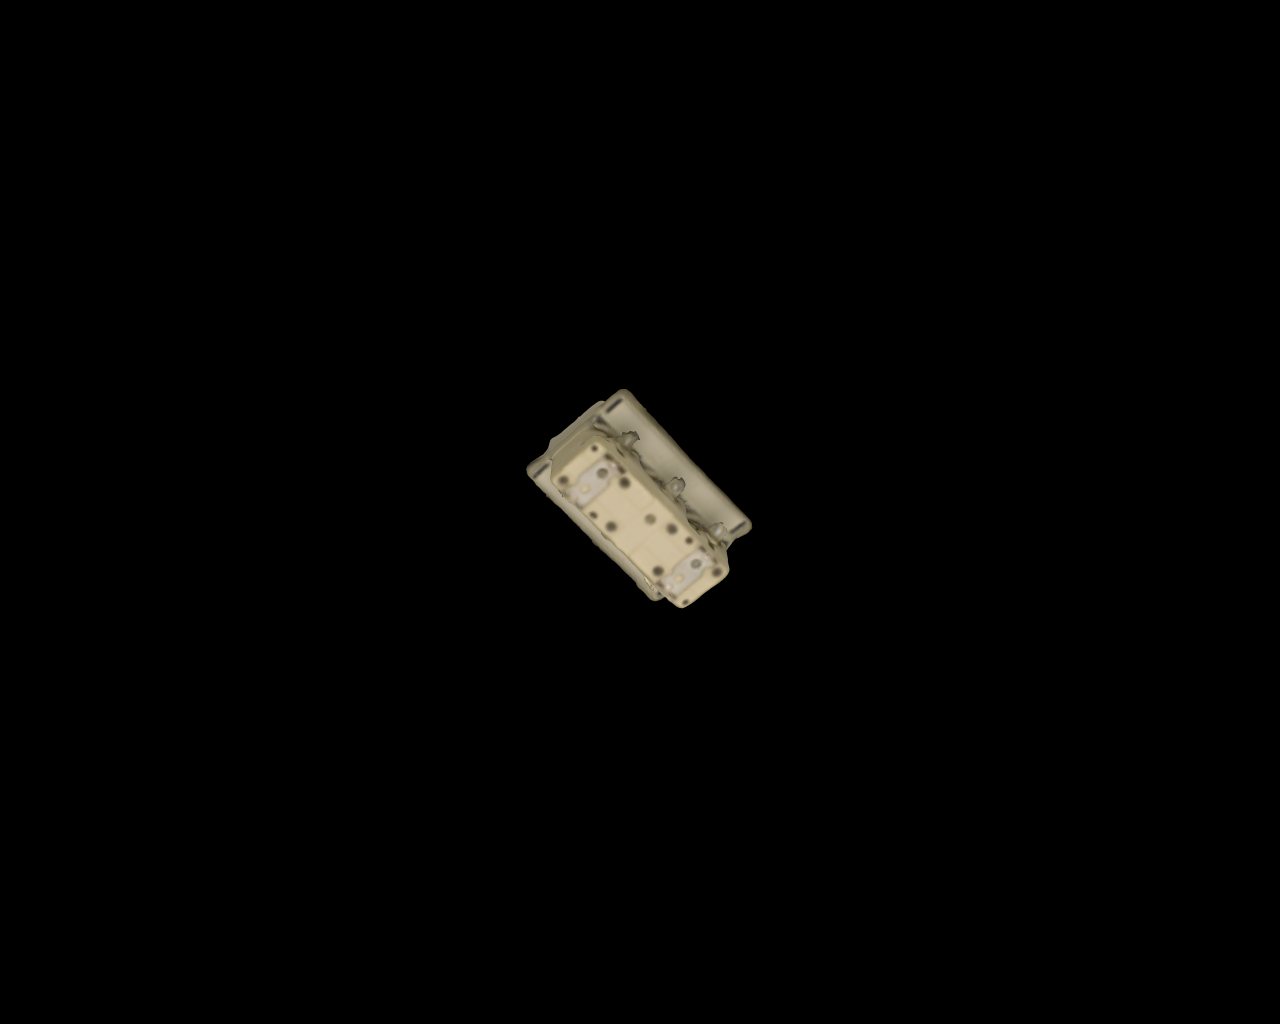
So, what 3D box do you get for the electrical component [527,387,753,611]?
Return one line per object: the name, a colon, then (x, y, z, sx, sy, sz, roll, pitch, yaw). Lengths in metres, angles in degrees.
electrical component: (0.001, -0.003, 0.650, 0.078, 0.121, 0.063, -38, 20, 16)
